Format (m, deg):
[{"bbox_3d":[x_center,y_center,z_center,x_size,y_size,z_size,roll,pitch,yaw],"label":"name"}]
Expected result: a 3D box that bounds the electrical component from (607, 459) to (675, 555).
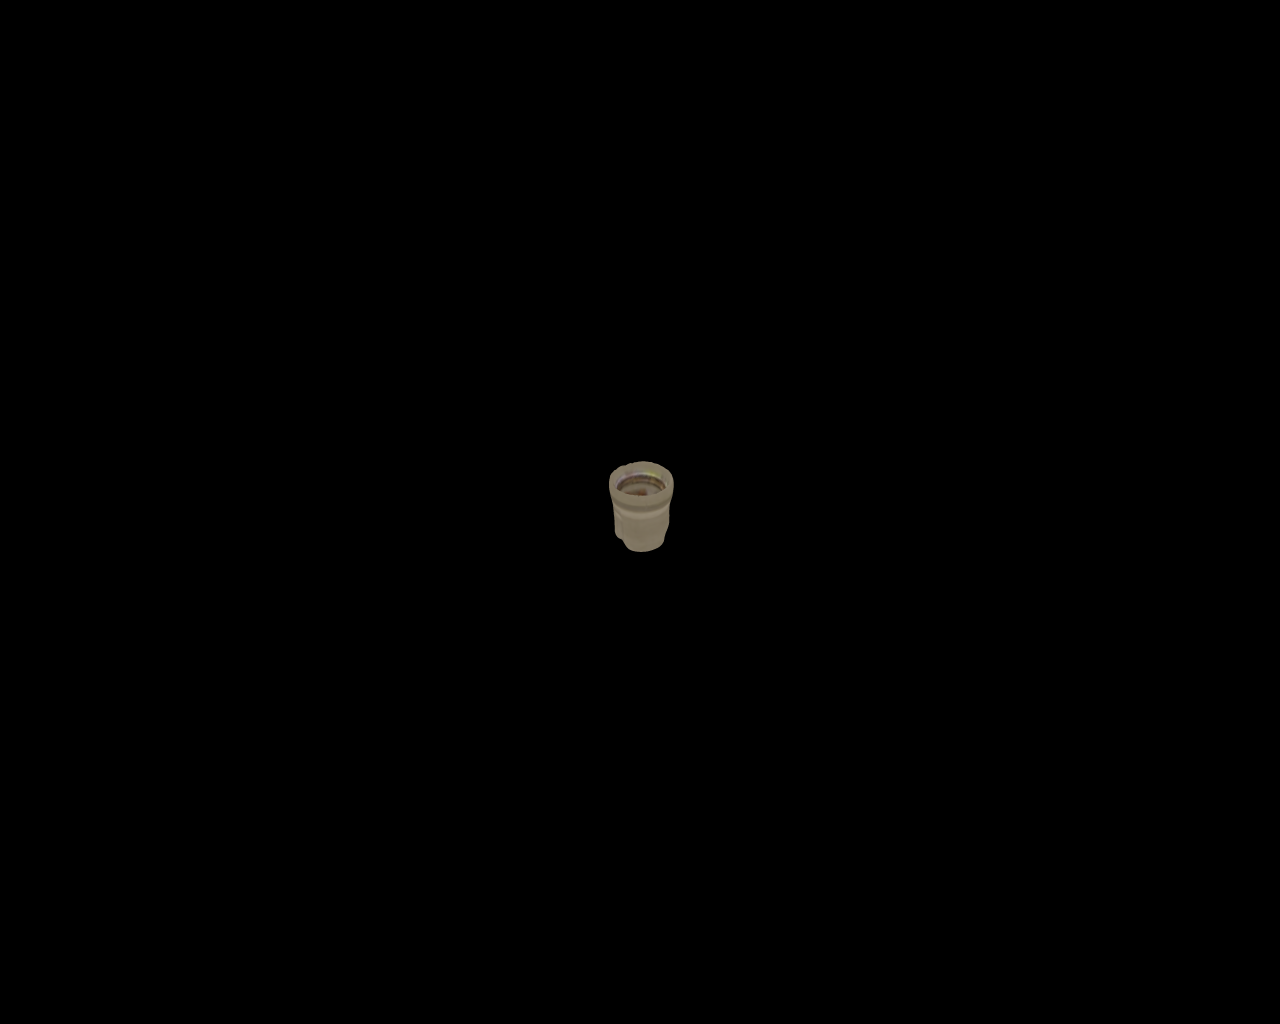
[{"bbox_3d":[0.001,-0.003,0.650,0.040,0.046,0.040,0,36,0],"label":"electrical component"}]
